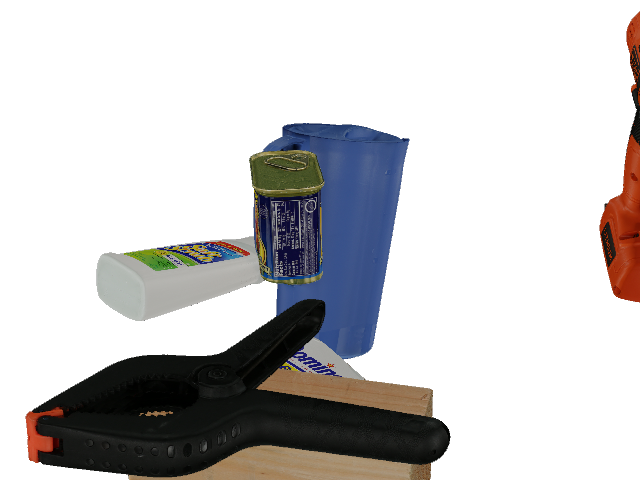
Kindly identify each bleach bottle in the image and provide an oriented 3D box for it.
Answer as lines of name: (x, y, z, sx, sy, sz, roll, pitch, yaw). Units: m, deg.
bleach bottle: (-0.150, 0.035, 1.347, 0.103, 0.068, 0.250, 25, 28, 39)

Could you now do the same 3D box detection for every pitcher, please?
pitcher: (0.007, -0.002, 1.132, 0.149, 0.243, 0.145, 7, 12, 4)

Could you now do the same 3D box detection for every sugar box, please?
sugar box: (-0.055, 0.143, 1.003, 0.175, 0.048, 0.093, -14, 32, -32)

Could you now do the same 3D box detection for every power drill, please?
power drill: (0.240, -0.049, 0.747, 0.057, 0.188, 0.184, 4, 37, 7)

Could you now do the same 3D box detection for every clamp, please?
clamp: (-0.055, 0.083, 0.588, 0.209, 0.036, 0.165, -5, 24, -18)

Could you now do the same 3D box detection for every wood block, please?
wood block: (-0.028, 0.154, 0.776, 0.206, 0.090, 0.090, 6, 30, 14)

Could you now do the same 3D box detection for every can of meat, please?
can of meat: (-0.028, -0.020, 0.885, 0.057, 0.084, 0.102, -4, 22, -5)
